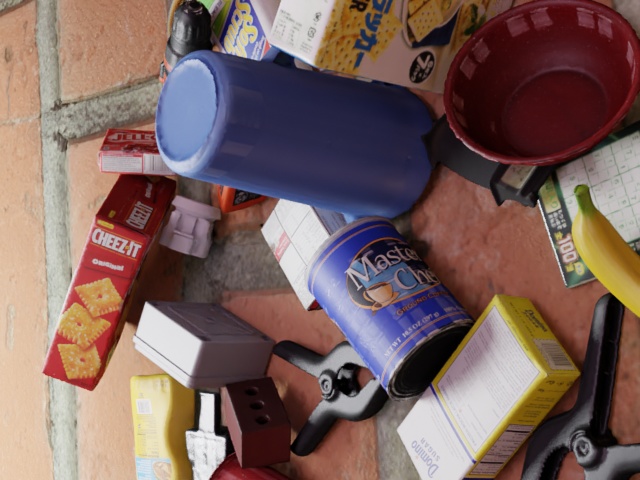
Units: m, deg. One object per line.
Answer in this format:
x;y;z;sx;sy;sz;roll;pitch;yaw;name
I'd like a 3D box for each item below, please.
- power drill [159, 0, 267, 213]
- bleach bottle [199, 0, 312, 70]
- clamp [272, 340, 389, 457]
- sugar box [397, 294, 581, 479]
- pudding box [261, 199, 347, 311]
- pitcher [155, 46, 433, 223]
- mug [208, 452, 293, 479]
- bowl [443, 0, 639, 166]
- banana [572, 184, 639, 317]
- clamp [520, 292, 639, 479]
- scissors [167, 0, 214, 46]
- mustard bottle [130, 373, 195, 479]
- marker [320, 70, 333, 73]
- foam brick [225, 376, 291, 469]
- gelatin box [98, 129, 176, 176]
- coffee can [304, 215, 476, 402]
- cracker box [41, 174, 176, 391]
-0.112;-0.138;1.140;0.188;0.057;0.185;59;155;27;power drill
-0.056;-0.210;1.125;0.103;0.067;0.251;-48;60;34;bleach bottle
0.016;0.155;1.061;0.172;0.039;0.120;-12;87;49;clamp
0.141;0.142;0.922;0.176;0.048;0.093;-61;38;32;sugar box
-0.007;0.001;1.077;0.113;0.039;0.090;58;136;25;pudding box
-0.020;-0.106;0.963;0.145;0.242;0.149;-46;53;34;pitcher
-0.061;0.284;1.104;0.082;0.093;0.117;20;133;37;mug
0.185;-0.118;0.871;0.162;0.055;0.162;-12;59;20;bowl
0.258;0.042;0.815;0.037;0.069;0.198;-43;72;-6;banana
0.230;0.170;0.853;0.165;0.036;0.210;51;123;42;clamp
-0.154;-0.194;1.247;0.096;0.016;0.202;6;93;44;scissors
-0.177;0.250;1.225;0.096;0.058;0.191;-10;81;49;mustard bottle
0.009;-0.233;1.092;0.020;0.020;0.121;-1;88;43;marker
-0.065;0.188;1.101;0.078;0.053;0.051;-120;27;-52;foam brick
-0.205;-0.102;1.225;0.073;0.089;0.030;-93;6;-64;gelatin box
0.065;0.061;0.972;0.140;0.102;0.103;51;121;31;coffee can
-0.239;0.040;1.222;0.164;0.072;0.214;-84;17;-64;cracker box
